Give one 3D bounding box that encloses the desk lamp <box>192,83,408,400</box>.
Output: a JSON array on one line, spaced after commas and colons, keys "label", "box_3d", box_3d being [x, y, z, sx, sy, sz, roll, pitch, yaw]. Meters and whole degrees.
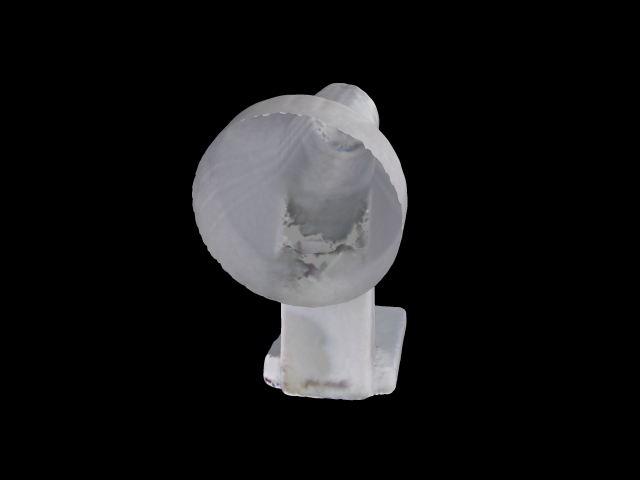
[{"label": "desk lamp", "box_3d": [0.004, 0.001, 0.400, 0.117, 0.214, 0.203, 3, 16, 11]}]
